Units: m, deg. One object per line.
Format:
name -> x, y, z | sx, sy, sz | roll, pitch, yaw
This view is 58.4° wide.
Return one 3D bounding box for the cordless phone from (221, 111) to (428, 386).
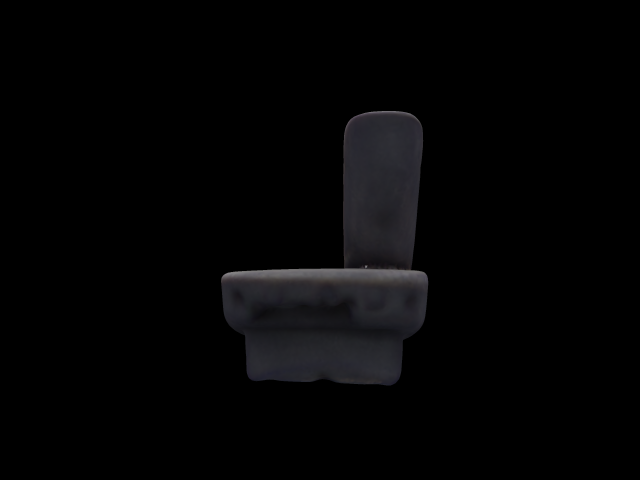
cordless phone -> 0.004, 0.001, 0.400 | 0.147, 0.185, 0.094 | -2, 23, -3
